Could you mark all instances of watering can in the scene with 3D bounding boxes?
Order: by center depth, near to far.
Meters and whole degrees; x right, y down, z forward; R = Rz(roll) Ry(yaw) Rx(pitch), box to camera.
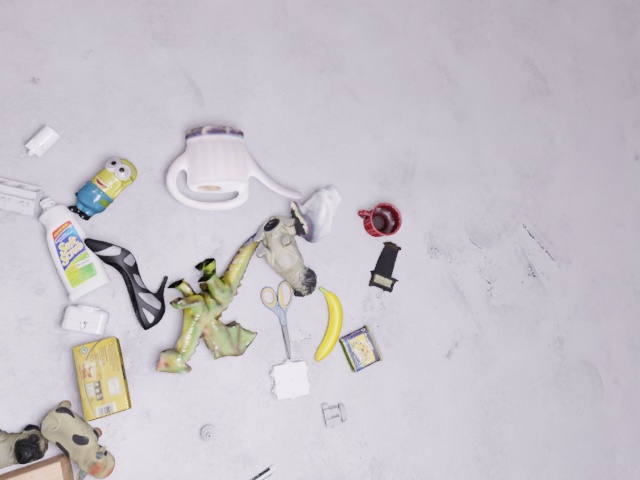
[{"bbox_3d":[-0.226,-0.190,1.354,0.348,0.103,0.226,-4,80,-16],"label":"watering can"}]

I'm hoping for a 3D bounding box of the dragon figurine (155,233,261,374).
[{"bbox_3d":[-0.245,0.178,1.299,0.416,0.122,0.240,-36,110,-32],"label":"dragon figurine"}]

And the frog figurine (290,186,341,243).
[{"bbox_3d":[0.004,-0.070,1.394,0.161,0.124,0.135,-25,121,-26],"label":"frog figurine"}]
